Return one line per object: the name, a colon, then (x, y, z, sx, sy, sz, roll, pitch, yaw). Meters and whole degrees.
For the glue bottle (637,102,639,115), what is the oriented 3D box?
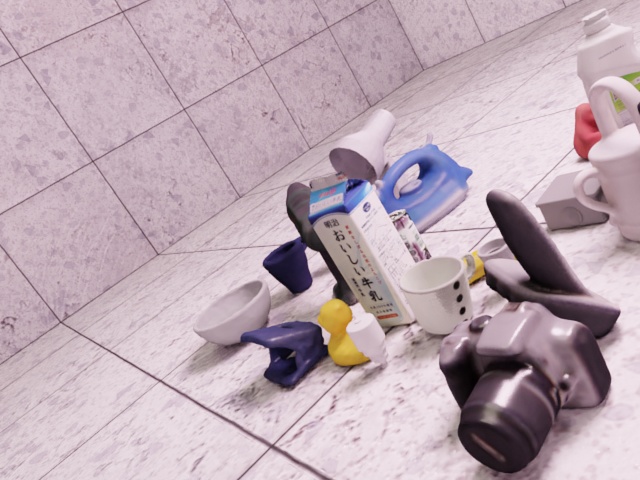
glue bottle: (0.371, -0.070, 0.605, 0.078, 0.173, 0.037, -34, 16, -12)

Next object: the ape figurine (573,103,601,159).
ape figurine: (0.461, -0.189, 0.969, 0.076, 0.092, 0.078, -14, 22, 47)

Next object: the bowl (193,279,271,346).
bowl: (-0.156, 0.151, 1.103, 0.167, 0.075, 0.167, -29, 15, 9)

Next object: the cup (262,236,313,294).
cup: (-0.050, 0.054, 1.171, 0.091, 0.095, 0.118, -15, 22, 46)

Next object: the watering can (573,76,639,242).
watering can: (0.378, -0.108, 0.673, 0.173, 0.194, 0.100, -35, 16, -16)

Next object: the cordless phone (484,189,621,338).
cordless phone: (0.217, 0.016, 0.603, 0.094, 0.185, 0.147, -32, 15, -2)

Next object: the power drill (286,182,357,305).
power drill: (0.009, 0.004, 0.998, 0.075, 0.209, 0.229, -31, 15, 0)

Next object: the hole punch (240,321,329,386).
hole punch: (-0.052, 0.153, 0.866, 0.101, 0.091, 0.108, -39, 17, -28)

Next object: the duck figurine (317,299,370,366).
duck figurine: (0.036, 0.123, 0.803, 0.078, 0.086, 0.104, -40, 18, -30)

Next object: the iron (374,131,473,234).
iron: (0.175, -0.098, 1.130, 0.259, 0.141, 0.118, -38, 17, -24)

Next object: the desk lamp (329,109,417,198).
desk lamp: (0.144, -0.175, 1.298, 0.204, 0.214, 0.117, -40, 18, -31)

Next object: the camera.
camera: (0.162, 0.128, 0.516, 0.142, 0.101, 0.137, -13, 23, 49)
